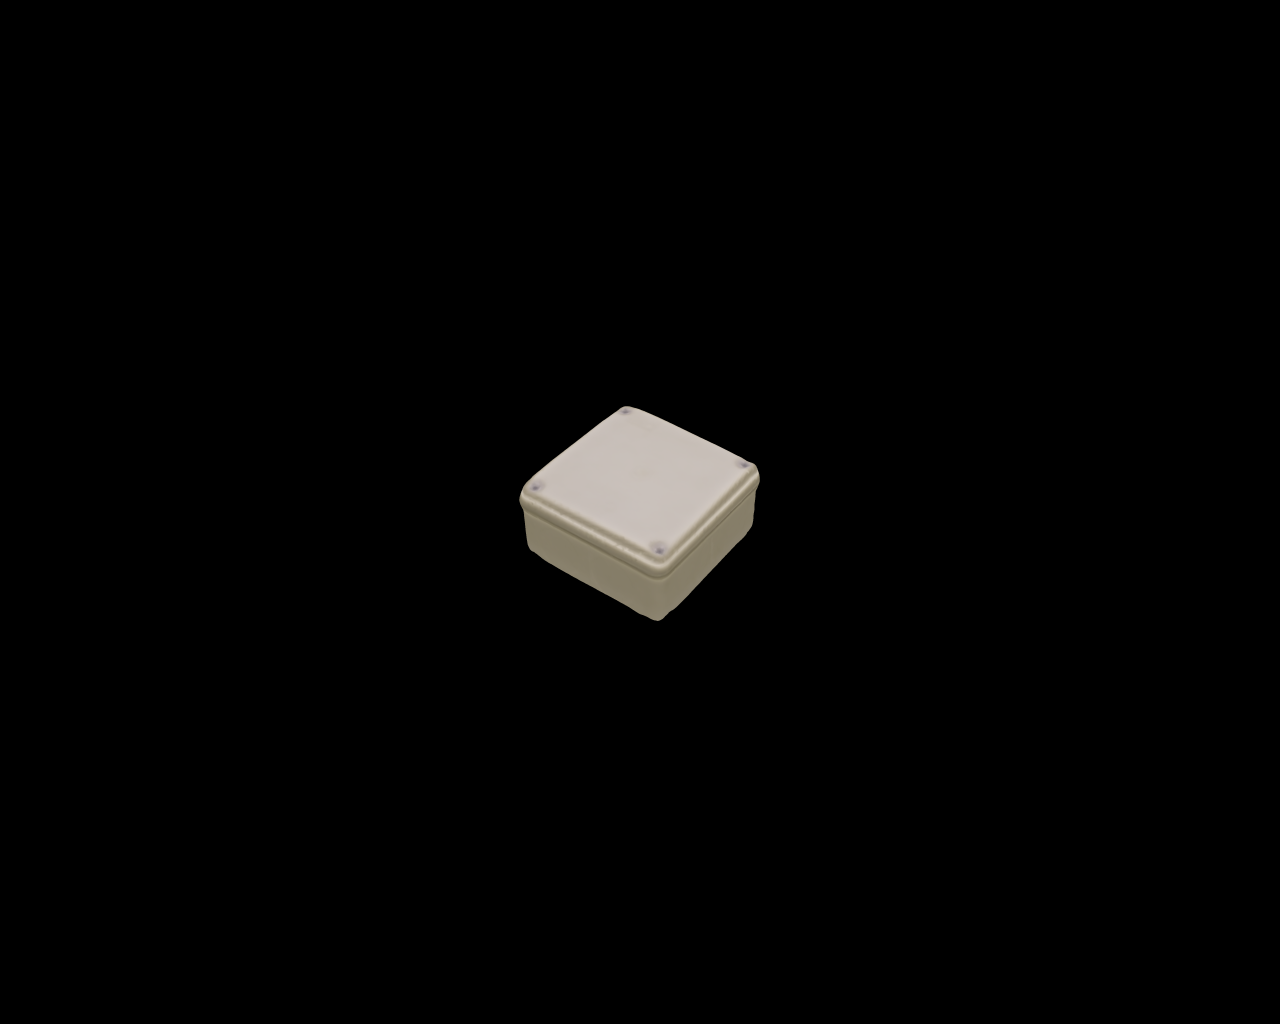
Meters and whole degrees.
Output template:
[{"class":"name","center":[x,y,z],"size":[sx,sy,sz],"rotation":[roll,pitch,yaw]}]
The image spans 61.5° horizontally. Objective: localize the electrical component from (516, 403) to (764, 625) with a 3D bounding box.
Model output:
[{"class":"electrical component","center":[0.001,-0.003,0.650],"size":[0.109,0.056,0.109],"rotation":[27,50,26]}]
